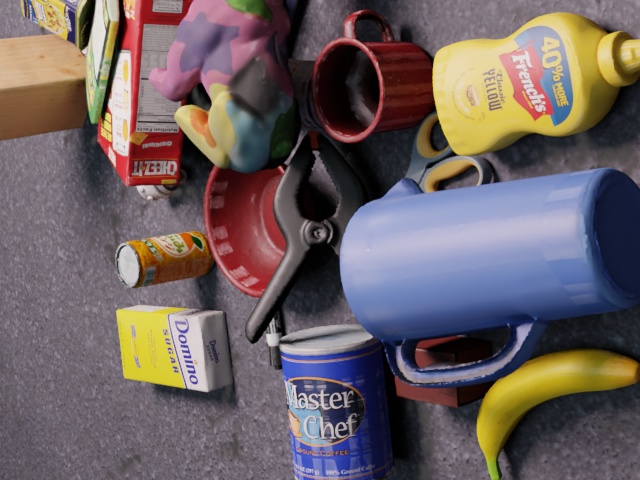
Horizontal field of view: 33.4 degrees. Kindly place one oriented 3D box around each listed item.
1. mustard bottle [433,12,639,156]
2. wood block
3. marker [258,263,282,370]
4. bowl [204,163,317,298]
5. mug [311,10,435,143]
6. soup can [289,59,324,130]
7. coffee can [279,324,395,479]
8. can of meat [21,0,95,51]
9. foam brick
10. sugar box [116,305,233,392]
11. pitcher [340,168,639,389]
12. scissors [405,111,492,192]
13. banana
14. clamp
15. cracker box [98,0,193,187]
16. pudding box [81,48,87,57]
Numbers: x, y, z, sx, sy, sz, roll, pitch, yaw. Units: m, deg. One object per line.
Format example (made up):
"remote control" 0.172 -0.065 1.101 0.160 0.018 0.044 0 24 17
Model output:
"mustard bottle" 0.179 -0.128 0.850 0.192 0.058 0.096 -9 92 48
"wood block" -0.387 -0.181 1.287 0.090 0.205 0.091 51 134 24
"marker" -0.054 0.085 1.183 0.020 0.020 0.121 -2 98 48
"bowl" -0.054 -0.022 1.130 0.162 0.055 0.162 13 109 45
"mug" 0.050 -0.150 0.968 0.093 0.081 0.117 -8 93 48
"soup can" -0.021 -0.146 1.057 0.102 0.068 0.068 14 109 45
"coffee can" 0.017 0.163 1.061 0.103 0.102 0.140 1 100 47
"can of meat" -0.306 -0.284 1.264 0.084 0.057 0.102 28 155 0
"foam brick" 0.113 0.119 0.985 0.078 0.051 0.053 5 103 47
"sugar box" -0.182 0.131 1.315 0.177 0.048 0.093 -1 98 49
"pitcher" 0.144 0.024 0.873 0.243 0.144 0.149 -10 115 45
"scissors" 0.078 -0.064 1.007 0.202 0.016 0.096 -9 91 48
"banana" 0.191 0.135 0.918 0.069 0.037 0.198 47 133 7
"clamp" -0.007 0.001 1.032 0.164 0.036 0.210 -11 84 10
"cracker box" -0.198 -0.187 1.208 0.164 0.072 0.214 -133 46 -58
"pudding box" -0.305 -0.227 1.371 0.114 0.039 0.090 -1 100 49
